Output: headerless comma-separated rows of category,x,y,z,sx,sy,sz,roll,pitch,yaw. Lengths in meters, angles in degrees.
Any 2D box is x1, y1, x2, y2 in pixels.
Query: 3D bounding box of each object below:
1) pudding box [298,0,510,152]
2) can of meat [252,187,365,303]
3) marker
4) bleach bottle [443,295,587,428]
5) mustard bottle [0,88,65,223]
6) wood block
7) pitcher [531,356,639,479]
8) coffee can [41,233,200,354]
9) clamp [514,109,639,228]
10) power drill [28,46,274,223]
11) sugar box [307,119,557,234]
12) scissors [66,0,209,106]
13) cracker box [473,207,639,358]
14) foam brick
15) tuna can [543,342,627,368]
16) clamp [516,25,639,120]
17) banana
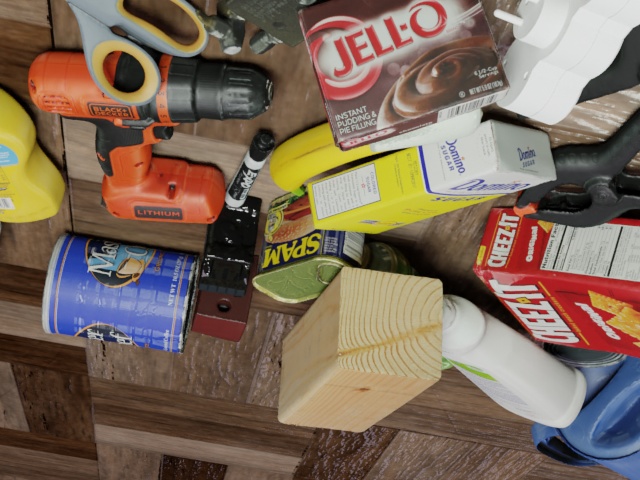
pudding box,0.052,-0.115,0.672,0.113,0.090,0.039,-17,171,0
can of meat,-0.006,0.001,0.950,0.102,0.084,0.057,-18,143,40
marker,-0.061,-0.060,0.912,0.020,0.020,0.121,14,155,-12
bleach bottle,0.170,0.111,1.035,0.103,0.068,0.250,15,166,38
mustard bottle,-0.283,-0.084,0.891,0.096,0.058,0.191,8,153,7
wood block,0.031,0.105,0.960,0.090,0.090,0.206,9,157,-13
pitcher,0.360,0.218,1.217,0.149,0.145,0.242,20,169,42
coffee can,-0.200,0.054,1.082,0.140,0.103,0.103,9,152,-3
clamp,0.236,-0.042,0.839,0.120,0.039,0.172,47,142,-17
power drill,-0.123,-0.083,0.857,0.184,0.057,0.188,6,150,6
sugar box,0.087,-0.046,0.846,0.177,0.048,0.093,-14,170,38
scissors,-0.176,-0.156,0.724,0.201,0.016,0.096,17,110,-20
cracker box,0.263,0.046,0.926,0.214,0.072,0.164,7,156,37
foam brick,-0.097,0.055,1.084,0.053,0.078,0.051,13,154,-8
tuna can,0.278,0.103,1.120,0.086,0.033,0.086,6,152,3
clamp,0.235,-0.104,0.693,0.164,0.036,0.210,35,146,6
banana,0.019,-0.076,0.856,0.069,0.037,0.198,-6,171,-44
